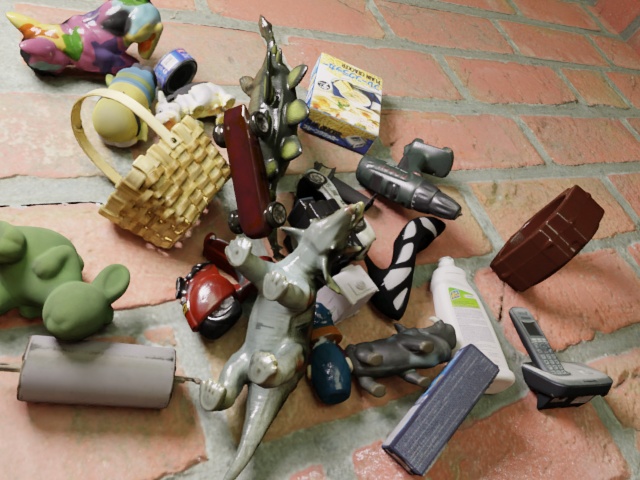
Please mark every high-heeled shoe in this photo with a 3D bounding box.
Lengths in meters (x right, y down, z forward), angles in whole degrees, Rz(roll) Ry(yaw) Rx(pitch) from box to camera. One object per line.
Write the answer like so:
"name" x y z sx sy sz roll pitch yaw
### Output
"high-heeled shoe" 0.177 0.045 0.972 0.249 0.086 0.145 -20 68 -31

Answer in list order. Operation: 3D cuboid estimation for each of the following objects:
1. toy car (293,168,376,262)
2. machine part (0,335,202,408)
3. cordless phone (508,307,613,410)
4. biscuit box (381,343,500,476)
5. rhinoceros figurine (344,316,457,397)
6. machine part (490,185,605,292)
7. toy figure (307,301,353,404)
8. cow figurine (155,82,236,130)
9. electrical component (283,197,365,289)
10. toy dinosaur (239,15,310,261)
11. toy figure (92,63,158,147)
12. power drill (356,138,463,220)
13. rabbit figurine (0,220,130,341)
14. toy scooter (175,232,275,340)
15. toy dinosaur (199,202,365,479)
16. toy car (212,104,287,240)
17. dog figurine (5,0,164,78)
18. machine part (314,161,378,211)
"toy car" 0.020 -0.046 0.946 0.056 0.073 0.202 -10 49 -42
"machine part" -0.266 0.161 0.652 0.243 0.079 0.079 9 52 -21
"cordless phone" 0.421 0.205 0.975 0.146 0.088 0.184 4 49 -25
"biscuit box" 0.180 0.245 0.787 0.063 0.059 0.203 43 68 10
"rhinoceros figurine" 0.132 0.176 0.836 0.190 0.112 0.073 -12 102 -18
"machine part" 0.449 0.000 1.064 0.087 0.201 0.201 47 48 8
"toy figure" 0.006 0.165 0.805 0.064 0.057 0.154 10 46 -28
"cow figurine" -0.246 -0.246 0.985 0.098 0.068 0.167 44 44 17
"electrical component" -0.002 -0.003 0.891 0.058 0.115 0.134 -14 62 -40
"toy dinosaur" -0.086 -0.183 0.929 0.105 0.198 0.471 0 79 -18
"toy figure" -0.332 -0.236 0.916 0.082 0.089 0.180 -2 53 14
"power drill" 0.203 -0.125 1.089 0.232 0.085 0.207 23 43 21
"rabbit figurine" -0.319 0.071 0.661 0.170 0.121 0.159 34 10 31
"toy scooter" -0.149 0.056 0.797 0.135 0.075 0.184 43 44 8
"toy dinosaur" -0.054 0.129 0.737 0.131 0.404 0.192 14 -5 32
"toy car" -0.106 -0.101 0.814 0.053 0.089 0.202 -9 88 -55
"dog figurine" -0.405 -0.354 0.920 0.219 0.191 0.108 -11 66 -51
"machine part" 0.042 -0.100 1.044 0.139 0.039 0.084 26 39 -5
